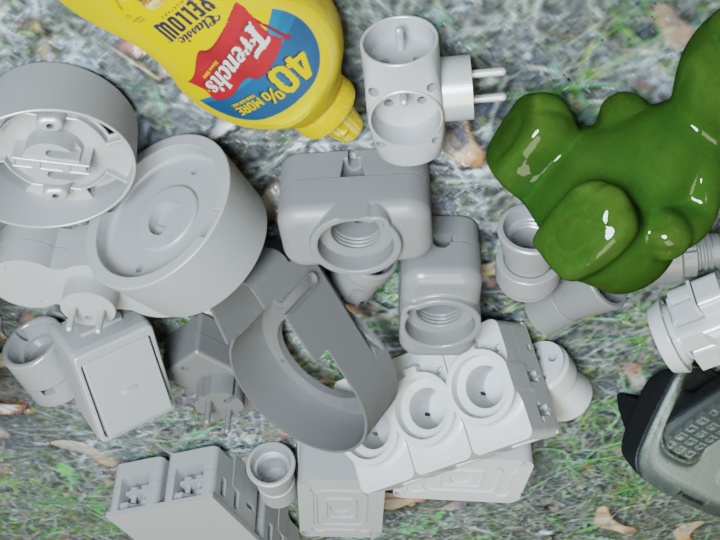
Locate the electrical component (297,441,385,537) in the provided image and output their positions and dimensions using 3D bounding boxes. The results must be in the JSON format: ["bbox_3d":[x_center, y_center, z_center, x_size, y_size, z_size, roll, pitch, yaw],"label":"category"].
[{"bbox_3d":[-0.016,0.187,0.958,0.078,0.057,0.113,1,141,-1],"label":"electrical component"}]

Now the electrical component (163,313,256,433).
[{"bbox_3d":[-0.106,0.088,0.822,0.083,0.075,0.047,31,132,-32],"label":"electrical component"}]

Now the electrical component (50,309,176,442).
[{"bbox_3d":[-0.179,0.067,0.780,0.062,0.061,0.096,-25,126,-22],"label":"electrical component"}]

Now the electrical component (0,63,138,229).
[{"bbox_3d":[-0.181,-0.071,0.636,0.099,0.064,0.099,0,140,0],"label":"electrical component"}]

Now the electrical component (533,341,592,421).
[{"bbox_3d":[0.151,0.087,0.842,0.045,0.045,0.055,-20,136,24],"label":"electrical component"}]

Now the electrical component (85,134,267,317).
[{"bbox_3d":[-0.108,-0.022,0.665,0.108,0.108,0.060,-19,143,23],"label":"electrical component"}]

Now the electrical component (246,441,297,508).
[{"bbox_3d":[-0.077,0.189,0.974,0.044,0.044,0.065,-2,145,3],"label":"electrical component"}]

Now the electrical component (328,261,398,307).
[{"bbox_3d":[0.000,0.000,0.742,0.040,0.040,0.046,13,145,-15],"label":"electrical component"}]

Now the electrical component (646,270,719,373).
[{"bbox_3d":[0.244,0.040,0.775,0.057,0.058,0.078,-25,134,24],"label":"electrical component"}]

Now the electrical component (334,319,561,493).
[{"bbox_3d":[0.062,0.105,0.817,0.150,0.089,0.062,-25,162,28],"label":"electrical component"}]

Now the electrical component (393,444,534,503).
[{"bbox_3d":[0.085,0.153,0.914,0.113,0.057,0.078,4,141,-4],"label":"electrical component"}]

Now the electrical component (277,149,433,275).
[{"bbox_3d":[-0.002,-0.037,0.680,0.095,0.059,0.053,-3,141,4],"label":"electrical component"}]

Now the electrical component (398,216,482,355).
[{"bbox_3d":[0.054,0.015,0.744,0.054,0.059,0.095,0,141,1],"label":"electrical component"}]

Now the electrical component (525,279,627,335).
[{"bbox_3d":[0.150,0.020,0.764,0.044,0.044,0.065,28,138,-30],"label":"electrical component"}]

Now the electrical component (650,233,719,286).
[{"bbox_3d":[0.214,-0.011,0.724,0.078,0.040,0.040,-6,140,8],"label":"electrical component"}]

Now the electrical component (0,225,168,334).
[{"bbox_3d":[-0.182,0.012,0.731,0.138,0.073,0.052,5,141,-5],"label":"electrical component"}]

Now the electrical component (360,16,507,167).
[{"bbox_3d":[0.044,-0.102,0.611,0.079,0.044,0.077,-4,141,6],"label":"electrical component"}]

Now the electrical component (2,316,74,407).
[{"bbox_3d":[-0.238,0.068,0.817,0.055,0.055,0.047,-12,136,15],"label":"electrical component"}]

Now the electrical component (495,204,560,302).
[{"bbox_3d":[0.114,-0.011,0.723,0.045,0.045,0.055,-2,141,3],"label":"electrical component"}]

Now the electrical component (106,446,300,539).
[{"bbox_3d":[-0.141,0.237,1.017,0.105,0.060,0.186,-13,139,16],"label":"electrical component"}]
